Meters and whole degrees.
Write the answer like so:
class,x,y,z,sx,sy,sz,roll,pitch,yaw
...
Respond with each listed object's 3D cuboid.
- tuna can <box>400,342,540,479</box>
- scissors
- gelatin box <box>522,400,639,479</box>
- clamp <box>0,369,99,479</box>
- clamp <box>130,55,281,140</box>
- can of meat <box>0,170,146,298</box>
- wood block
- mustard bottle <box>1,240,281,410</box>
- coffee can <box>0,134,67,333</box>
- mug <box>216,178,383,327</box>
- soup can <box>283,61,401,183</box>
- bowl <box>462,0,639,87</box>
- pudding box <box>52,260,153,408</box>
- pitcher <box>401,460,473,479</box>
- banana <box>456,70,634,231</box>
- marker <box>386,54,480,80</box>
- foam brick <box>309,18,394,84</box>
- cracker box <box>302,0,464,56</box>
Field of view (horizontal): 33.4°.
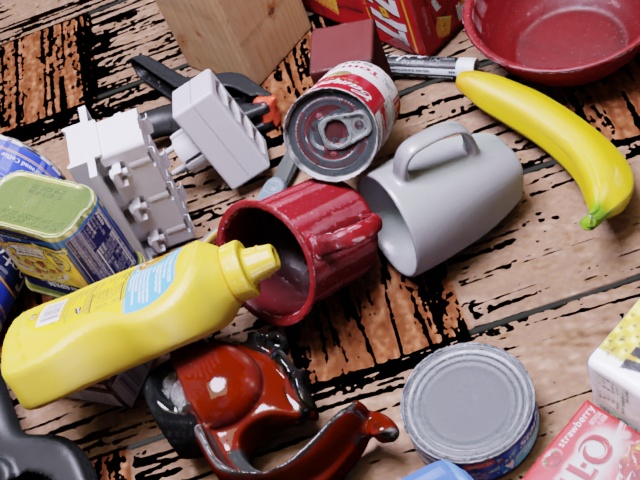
class,x,y,z,sx,sy,sz,roll,pitch,yaw
tuna can,0.096,0.110,0.682,0.086,0.033,0.086,-10,51,13
scissors,-0.026,-0.026,0.845,0.096,0.016,0.201,28,67,33
gelatin box,0.162,0.150,0.629,0.073,0.030,0.089,32,70,36
clamp,-0.219,0.160,0.746,0.210,0.036,0.164,13,75,27
clamp,-0.121,-0.110,0.930,0.172,0.039,0.120,11,59,27
can of meat,-0.193,-0.001,0.793,0.102,0.084,0.057,12,57,30
wood block,-0.093,-0.240,0.911,0.090,0.206,0.090,24,65,33
mustard bottle,-0.116,0.047,0.722,0.192,0.058,0.096,-23,20,10
coffee can,-0.278,-0.002,0.863,0.103,0.102,0.140,4,55,23
mug,-0.005,0.001,0.749,0.117,0.093,0.081,-18,6,47
soup can,0.019,-0.089,0.782,0.069,0.068,0.102,-6,19,16
bowl,0.198,-0.174,0.851,0.162,0.055,0.162,-10,51,13
pudding box,-0.165,0.066,0.811,0.090,0.039,0.113,4,53,26
pitcher,-0.010,0.213,0.574,0.242,0.149,0.145,-29,49,-7
banana,0.172,-0.074,0.782,0.069,0.037,0.198,5,33,-30
marker,0.074,-0.147,0.900,0.121,0.020,0.020,7,57,25
foam brick,0.027,-0.132,0.867,0.053,0.078,0.051,-7,53,15
cracker box,0.014,-0.260,0.915,0.214,0.164,0.072,31,71,36
